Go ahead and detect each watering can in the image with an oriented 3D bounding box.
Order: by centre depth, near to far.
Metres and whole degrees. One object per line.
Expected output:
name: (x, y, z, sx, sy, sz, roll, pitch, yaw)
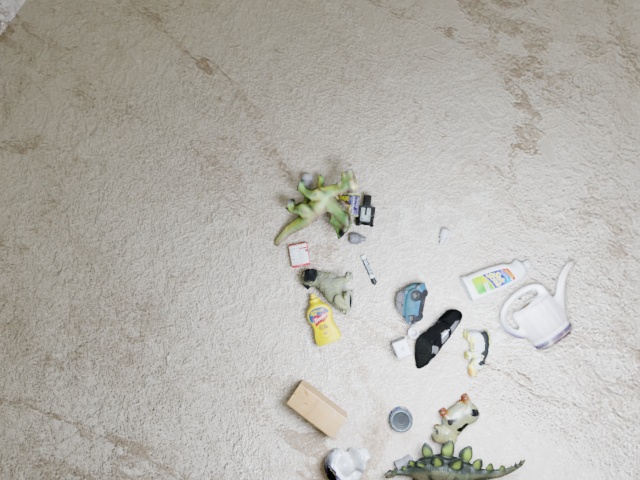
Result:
watering can: (0.819, 0.248, 1.847, 0.348, 0.225, 0.103, -34, -7, 0)

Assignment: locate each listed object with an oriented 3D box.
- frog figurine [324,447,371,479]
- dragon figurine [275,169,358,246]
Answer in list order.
frog figurine: (0.098, 0.804, 1.858, 0.162, 0.138, 0.120, -36, -18, -35)
dragon figurine: (0.006, -0.097, 1.922, 0.245, 0.406, 0.122, 35, 15, 26)
